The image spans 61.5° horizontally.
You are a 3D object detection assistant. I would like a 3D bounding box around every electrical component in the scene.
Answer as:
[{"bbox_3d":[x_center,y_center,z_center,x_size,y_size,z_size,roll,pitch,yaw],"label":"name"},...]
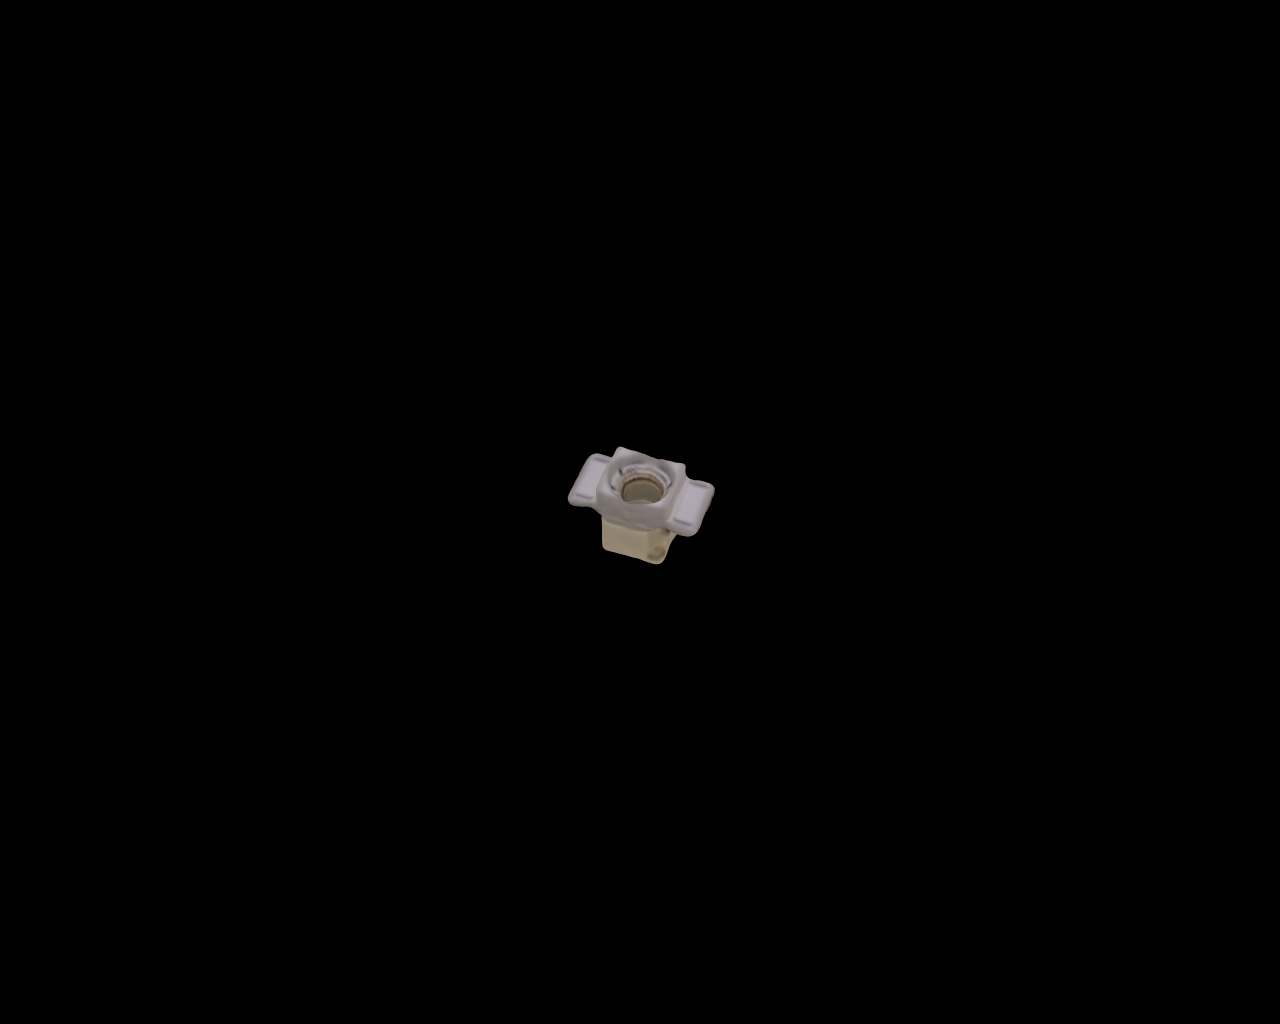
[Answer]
[{"bbox_3d":[0.001,-0.003,0.650,0.081,0.042,0.063,17,-39,14],"label":"electrical component"}]
